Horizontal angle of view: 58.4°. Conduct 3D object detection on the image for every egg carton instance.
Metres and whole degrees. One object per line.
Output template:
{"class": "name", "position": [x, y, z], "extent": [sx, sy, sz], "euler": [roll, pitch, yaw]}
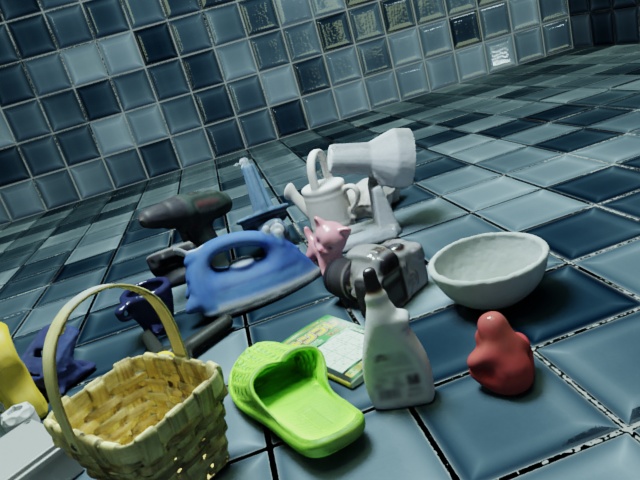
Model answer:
{"class": "egg carton", "position": [0.127, -0.104, 1.365], "extent": [0.107, 0.069, 0.151], "euler": [-4, 23, 33]}

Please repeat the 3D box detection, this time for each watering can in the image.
{"class": "watering can", "position": [0.002, -0.104, 1.274], "extent": [0.172, 0.194, 0.101], "euler": [-14, 19, 7]}

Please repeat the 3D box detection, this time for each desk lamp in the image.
{"class": "desk lamp", "position": [0.107, -0.109, 1.169], "extent": [0.203, 0.214, 0.117], "euler": [-17, 19, -3]}

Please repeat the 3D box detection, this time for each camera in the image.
{"class": "camera", "position": [0.080, 0.049, 0.923], "extent": [0.136, 0.101, 0.143], "euler": [4, 27, 45]}

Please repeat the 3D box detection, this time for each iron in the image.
{"class": "iron", "position": [-0.136, 0.042, 1.055], "extent": [0.258, 0.142, 0.118], "euler": [-19, 19, -9]}

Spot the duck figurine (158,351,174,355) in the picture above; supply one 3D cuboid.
{"class": "duck figurine", "position": [-0.199, 0.193, 0.769], "extent": [0.078, 0.086, 0.104], "euler": [-24, 21, -22]}

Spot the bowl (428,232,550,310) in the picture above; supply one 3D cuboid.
{"class": "bowl", "position": [0.244, 0.053, 0.818], "extent": [0.167, 0.075, 0.167], "euler": [-14, 19, 5]}

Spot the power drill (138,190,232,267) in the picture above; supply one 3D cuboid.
{"class": "power drill", "position": [-0.250, -0.001, 1.168], "extent": [0.075, 0.209, 0.230], "euler": [-4, 22, 32]}

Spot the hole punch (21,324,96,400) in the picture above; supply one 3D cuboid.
{"class": "hole punch", "position": [-0.446, 0.199, 0.947], "extent": [0.108, 0.091, 0.101], "euler": [-4, 23, 33]}

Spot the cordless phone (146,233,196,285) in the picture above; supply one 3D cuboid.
{"class": "cordless phone", "position": [-0.320, -0.002, 1.264], "extent": [0.148, 0.185, 0.094], "euler": [-20, 19, -11]}

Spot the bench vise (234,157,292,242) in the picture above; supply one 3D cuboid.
{"class": "bench vise", "position": [-0.110, -0.068, 1.224], "extent": [0.122, 0.220, 0.206], "euler": [-27, 22, -29]}

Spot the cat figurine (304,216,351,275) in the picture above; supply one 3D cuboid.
{"class": "cat figurine", "position": [0.010, 0.004, 1.081], "extent": [0.067, 0.118, 0.127], "euler": [-27, 21, -28]}

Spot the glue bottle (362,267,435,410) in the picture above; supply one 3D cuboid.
{"class": "glue bottle", "position": [0.076, 0.109, 0.644], "extent": [0.078, 0.173, 0.037], "euler": [-11, 20, 14]}

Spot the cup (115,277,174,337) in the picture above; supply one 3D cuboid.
{"class": "cup", "position": [-0.304, 0.131, 1.014], "extent": [0.091, 0.095, 0.118], "euler": [-5, 22, 31]}

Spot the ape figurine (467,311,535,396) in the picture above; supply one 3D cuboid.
{"class": "ape figurine", "position": [0.199, 0.120, 0.638], "extent": [0.078, 0.092, 0.076], "euler": [-16, 19, 1]}
